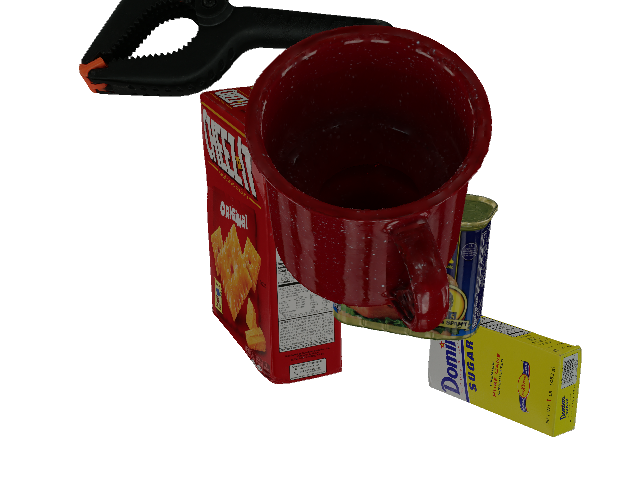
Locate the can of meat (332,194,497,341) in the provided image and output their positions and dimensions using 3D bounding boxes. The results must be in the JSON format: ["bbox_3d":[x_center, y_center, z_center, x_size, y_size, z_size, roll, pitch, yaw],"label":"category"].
[{"bbox_3d":[0.058,0.013,0.690,0.102,0.084,0.057,9,22,17],"label":"can of meat"}]

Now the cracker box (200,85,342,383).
[{"bbox_3d":[-0.046,-0.009,0.905,0.072,0.214,0.164,-10,23,-21],"label":"cracker box"}]

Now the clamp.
[{"bbox_3d":[-0.065,-0.153,0.740,0.210,0.165,0.036,-35,-20,-6],"label":"clamp"}]

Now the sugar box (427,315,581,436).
[{"bbox_3d":[0.195,0.138,1.154,0.048,0.093,0.177,-10,17,-43],"label":"sugar box"}]

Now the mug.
[{"bbox_3d":[0.023,-0.016,0.427,0.093,0.117,0.081,-20,-30,-10],"label":"mug"}]
